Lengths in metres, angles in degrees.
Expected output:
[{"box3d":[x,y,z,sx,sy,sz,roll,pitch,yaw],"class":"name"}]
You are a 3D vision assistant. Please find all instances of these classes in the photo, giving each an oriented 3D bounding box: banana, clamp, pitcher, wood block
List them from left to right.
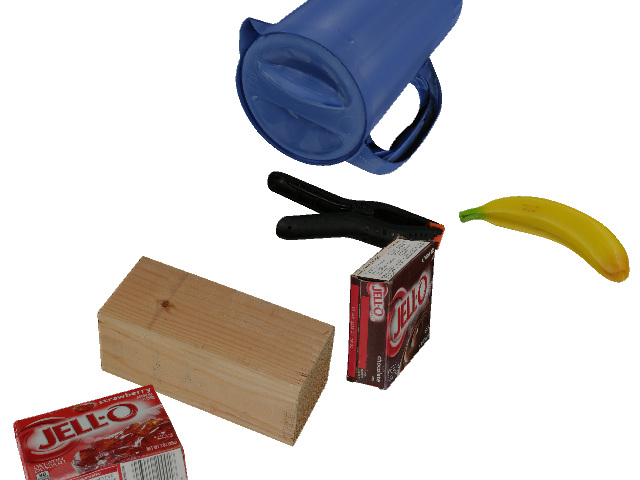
[{"box3d":[-0.100,0.104,1.028,0.206,0.090,0.090,20,45,13],"class":"wood block"},{"box3d":[0.038,-0.020,1.200,0.210,0.036,0.164,14,22,-5],"class":"clamp"},{"box3d":[0.046,-0.178,0.999,0.145,0.149,0.242,13,42,29],"class":"pitcher"},{"box3d":[0.227,-0.007,1.024,0.069,0.037,0.198,-39,37,-24],"class":"banana"}]

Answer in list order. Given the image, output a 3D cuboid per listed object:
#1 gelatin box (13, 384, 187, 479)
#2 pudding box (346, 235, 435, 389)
[{"box3d":[-0.132,0.124,0.633,0.089,0.030,0.073,-13,26,-18],"class":"gelatin box"},{"box3d":[0.057,0.054,0.852,0.039,0.090,0.113,9,20,19],"class":"pudding box"}]
